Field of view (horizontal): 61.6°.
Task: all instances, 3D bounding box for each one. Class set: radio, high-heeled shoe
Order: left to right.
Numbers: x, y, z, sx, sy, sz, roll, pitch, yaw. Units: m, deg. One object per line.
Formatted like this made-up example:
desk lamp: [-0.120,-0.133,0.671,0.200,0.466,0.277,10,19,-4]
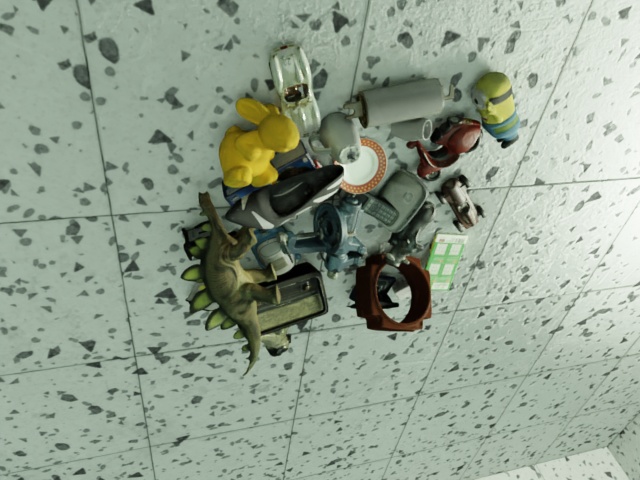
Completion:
radio: [-0.099,0.148,1.344,0.230,0.073,0.131,-17,114,-22]
high-heeled shoe: [-0.063,-0.092,1.089,0.249,0.086,0.145,-22,173,-38]

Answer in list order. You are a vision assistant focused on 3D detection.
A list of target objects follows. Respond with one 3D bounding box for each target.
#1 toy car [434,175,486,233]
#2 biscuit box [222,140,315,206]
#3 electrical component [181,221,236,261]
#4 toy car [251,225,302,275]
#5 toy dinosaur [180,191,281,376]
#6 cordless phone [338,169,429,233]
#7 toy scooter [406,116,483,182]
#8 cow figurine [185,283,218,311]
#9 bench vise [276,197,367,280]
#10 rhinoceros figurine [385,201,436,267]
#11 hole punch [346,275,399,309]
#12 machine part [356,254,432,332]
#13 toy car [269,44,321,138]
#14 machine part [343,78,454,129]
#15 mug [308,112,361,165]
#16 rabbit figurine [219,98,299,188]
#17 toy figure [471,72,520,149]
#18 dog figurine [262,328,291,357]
toy car: [0.371,-0.088,1.398,0.089,0.053,0.202,-35,133,8]
biscuit box: [-0.111,-0.134,1.161,0.203,0.059,0.062,-28,135,6]
electrical component: [-0.249,-0.004,1.220,0.119,0.075,0.047,-14,136,-2]
toy car: [-0.105,0.028,1.287,0.109,0.103,0.161,-24,137,0]
toy dinosaur: [-0.192,0.110,1.200,0.199,0.105,0.470,-17,114,3]
cordless phone: [0.149,-0.114,1.277,0.184,0.089,0.146,26,121,-15]
toy scooter: [0.273,-0.218,1.223,0.135,0.075,0.184,26,123,-36]
cow figurine: [-0.252,0.154,1.372,0.167,0.068,0.098,20,127,-30]
bench vise: [0.003,0.003,1.258,0.240,0.129,0.223,-7,137,-32]
rhinoceros figurine: [0.229,-0.019,1.363,0.073,0.112,0.190,17,114,-35]
hole punch: [0.152,0.153,1.526,0.142,0.092,0.116,3,164,-29]
machine part: [0.200,0.142,1.436,0.201,0.201,0.087,7,165,-25]
toy car: [-0.047,-0.283,1.048,0.073,0.056,0.201,-19,135,-4]
machine part: [0.166,-0.283,1.115,0.243,0.079,0.079,-13,135,-11]
mug: [0.036,-0.204,1.119,0.110,0.107,0.080,-12,133,-13]
rabbit figurine: [-0.107,-0.193,1.041,0.122,0.162,0.173,4,163,-45]
toy figure: [0.397,-0.290,1.197,0.089,0.082,0.180,-46,126,-3]
dog figurine: [-0.109,0.239,1.502,0.172,0.121,0.190,-29,149,11]
